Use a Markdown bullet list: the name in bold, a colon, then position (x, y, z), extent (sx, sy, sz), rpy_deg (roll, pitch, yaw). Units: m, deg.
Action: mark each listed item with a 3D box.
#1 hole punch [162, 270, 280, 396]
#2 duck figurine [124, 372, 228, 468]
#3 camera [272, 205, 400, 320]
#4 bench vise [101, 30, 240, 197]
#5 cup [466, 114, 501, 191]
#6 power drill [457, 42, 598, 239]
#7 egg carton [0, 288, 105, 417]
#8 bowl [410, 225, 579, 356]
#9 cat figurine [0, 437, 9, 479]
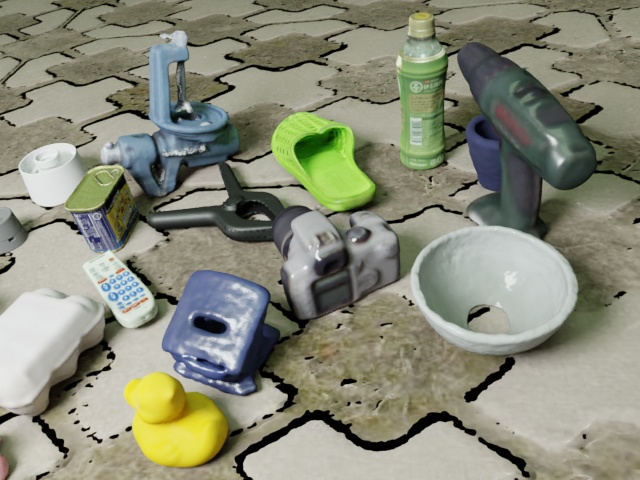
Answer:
- **hole punch**: position (-0.106, 0.097, 0.611), extent (0.108, 0.091, 0.101), rpy_deg (12, 45, 23)
- **duck figurine**: position (-0.141, 0.164, 0.546), extent (0.104, 0.086, 0.078), rpy_deg (13, 46, 23)
- **camera**: position (0.006, 0.002, 0.691), extent (0.143, 0.101, 0.136), rpy_deg (-22, 43, -14)
- **bench vise**: position (-0.225, -0.182, 0.852), extent (0.121, 0.220, 0.208), rpy_deg (22, 50, 31)
- **cup**: position (0.252, -0.124, 0.795), extent (0.091, 0.095, 0.118), rpy_deg (17, 48, 27)
- **power drill**: position (0.229, -0.104, 0.689), extent (0.076, 0.209, 0.229), rpy_deg (-20, 42, -11)
- **egg carton**: position (-0.317, 0.120, 0.640), extent (0.107, 0.069, 0.150), rpy_deg (9, 44, 19)
- **bowl**: position (0.180, 0.064, 0.609), extent (0.167, 0.075, 0.167), rpy_deg (-5, 41, 5)
- **cat figurine**: position (-0.372, 0.204, 0.518), extent (0.128, 0.118, 0.067), rpy_deg (-34, 47, -26)
